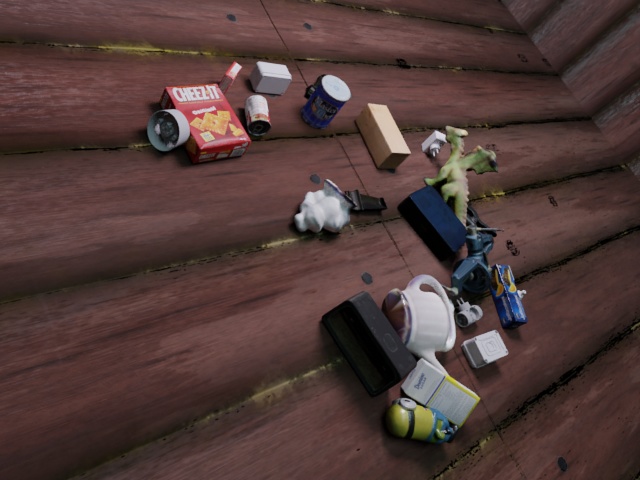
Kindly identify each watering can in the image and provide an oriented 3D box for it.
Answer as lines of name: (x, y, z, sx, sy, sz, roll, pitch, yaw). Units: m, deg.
watering can: (0.273, 0.255, 1.352, 0.224, 0.102, 0.354, 10, 64, -28)

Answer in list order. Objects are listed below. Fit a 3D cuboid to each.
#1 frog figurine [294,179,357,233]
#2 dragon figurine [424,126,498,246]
frog figurine: (0.004, -0.071, 1.419, 0.160, 0.122, 0.137, -44, 99, -9)
dragon figurine: (0.491, -0.208, 1.733, 0.122, 0.238, 0.418, 8, 54, -37)
